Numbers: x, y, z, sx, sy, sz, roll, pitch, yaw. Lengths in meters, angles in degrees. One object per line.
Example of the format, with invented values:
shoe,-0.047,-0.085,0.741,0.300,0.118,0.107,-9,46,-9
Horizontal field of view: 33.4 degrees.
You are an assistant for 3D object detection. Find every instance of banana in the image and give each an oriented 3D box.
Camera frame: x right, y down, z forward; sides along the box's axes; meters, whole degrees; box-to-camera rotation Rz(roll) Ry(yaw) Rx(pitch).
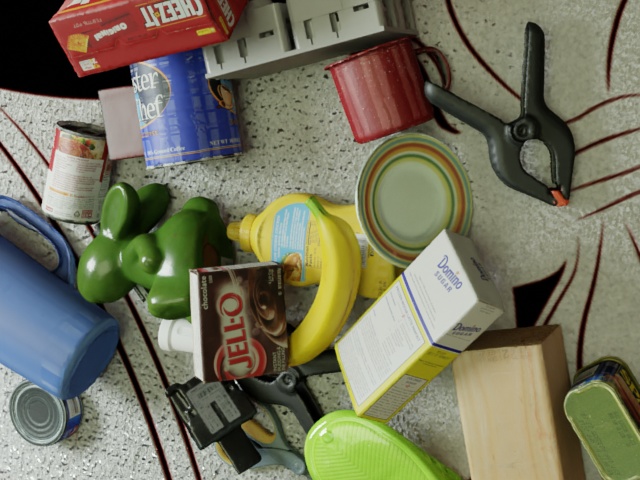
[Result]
banana,0.003,0.054,1.051,0.070,0.037,0.198,30,122,31

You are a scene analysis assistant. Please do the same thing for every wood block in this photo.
wood block,0.193,0.193,1.017,0.090,0.090,0.206,-8,95,25

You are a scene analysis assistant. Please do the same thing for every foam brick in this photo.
foam brick,-0.199,-0.128,1.156,0.051,0.052,0.078,-6,97,24

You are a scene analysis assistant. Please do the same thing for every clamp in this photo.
clamp,0.175,-0.103,0.994,0.120,0.039,0.171,-20,95,11
clamp,-0.025,0.154,1.133,0.210,0.036,0.165,20,107,19

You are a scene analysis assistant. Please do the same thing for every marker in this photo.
marker,-0.218,0.030,1.206,0.020,0.020,0.121,-40,82,23

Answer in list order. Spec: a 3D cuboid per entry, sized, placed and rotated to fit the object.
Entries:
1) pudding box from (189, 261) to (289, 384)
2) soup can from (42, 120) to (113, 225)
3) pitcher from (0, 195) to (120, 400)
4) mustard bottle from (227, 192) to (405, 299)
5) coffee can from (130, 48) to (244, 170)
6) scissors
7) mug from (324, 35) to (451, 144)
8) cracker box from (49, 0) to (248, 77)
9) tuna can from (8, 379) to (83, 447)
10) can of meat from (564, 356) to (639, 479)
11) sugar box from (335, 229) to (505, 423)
pudding box,-0.081,0.081,1.058,0.039,0.089,0.113,-173,79,-66
soup can,-0.267,-0.075,1.185,0.069,0.068,0.102,19,106,19
pitcher,-0.347,0.067,1.216,0.243,0.144,0.149,31,121,12
mustard bottle,-0.007,0.001,1.090,0.192,0.058,0.096,7,99,22
coffee can,-0.140,-0.148,1.100,0.103,0.102,0.140,-6,96,24
scissors,-0.039,0.252,1.164,0.202,0.016,0.096,47,111,11
mug,0.071,-0.146,1.027,0.117,0.093,0.081,-21,96,-12
cracker box,-0.143,-0.257,1.026,0.164,0.213,0.072,-9,128,24
tuna can,-0.327,0.201,1.270,0.086,0.033,0.086,4,99,22
can of meat,0.271,0.167,0.983,0.058,0.083,0.102,-33,85,24
sugar box,0.090,0.083,1.002,0.176,0.048,0.093,-46,42,27
